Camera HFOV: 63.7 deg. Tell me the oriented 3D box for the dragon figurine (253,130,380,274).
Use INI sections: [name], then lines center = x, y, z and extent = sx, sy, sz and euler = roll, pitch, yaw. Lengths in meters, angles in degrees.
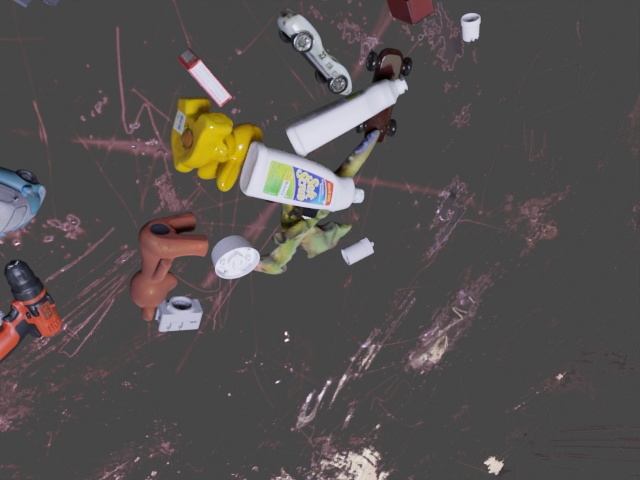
[dragon figurine]
center = 0.004, -0.059, 1.178
extent = 0.410, 0.124, 0.239
euler = -37, 151, -1
